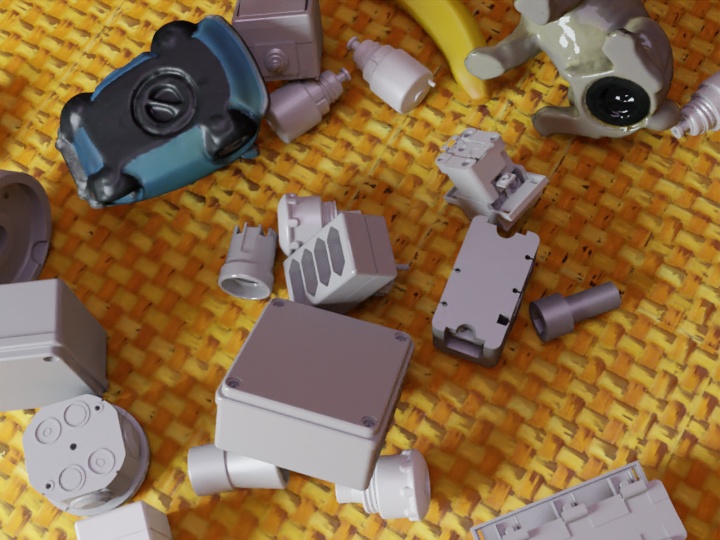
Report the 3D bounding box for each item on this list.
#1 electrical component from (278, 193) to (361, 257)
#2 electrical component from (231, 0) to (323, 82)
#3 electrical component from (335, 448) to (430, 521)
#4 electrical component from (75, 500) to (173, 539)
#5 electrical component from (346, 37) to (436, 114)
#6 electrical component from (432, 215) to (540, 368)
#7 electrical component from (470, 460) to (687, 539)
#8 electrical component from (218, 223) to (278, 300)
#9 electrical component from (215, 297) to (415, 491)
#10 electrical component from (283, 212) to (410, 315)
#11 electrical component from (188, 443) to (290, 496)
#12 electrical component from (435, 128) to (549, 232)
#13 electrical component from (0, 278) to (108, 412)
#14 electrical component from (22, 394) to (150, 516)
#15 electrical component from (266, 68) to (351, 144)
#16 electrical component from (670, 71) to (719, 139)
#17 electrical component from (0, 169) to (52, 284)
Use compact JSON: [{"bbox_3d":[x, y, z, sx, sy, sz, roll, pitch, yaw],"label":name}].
[{"bbox_3d":[-0.030,-0.034,0.799,0.062,0.048,0.048,-3,69,-4],"label":"electrical component"},{"bbox_3d":[-0.063,-0.185,0.828,0.062,0.061,0.096,-4,35,3],"label":"electrical component"},{"bbox_3d":[0.015,0.146,0.726,0.062,0.048,0.048,-6,68,9],"label":"electrical component"},{"bbox_3d":[-0.148,0.199,0.706,0.047,0.065,0.076,-18,69,-3],"label":"electrical component"},{"bbox_3d":[0.021,-0.156,0.843,0.078,0.040,0.040,41,77,17],"label":"electrical component"},{"bbox_3d":[0.089,0.017,0.762,0.050,0.055,0.089,20,72,12],"label":"electrical component"},{"bbox_3d":[0.143,0.179,0.691,0.121,0.063,0.078,-21,69,-4],"label":"electrical component"},{"bbox_3d":[-0.081,-0.007,0.795,0.040,0.040,0.046,6,64,7],"label":"electrical component"},{"bbox_3d":[-0.029,0.080,0.721,0.109,0.056,0.108,15,36,8],"label":"electrical component"},{"bbox_3d":[0.000,0.000,0.772,0.076,0.083,0.047,4,63,-35],"label":"electrical component"},{"bbox_3d":[-0.085,0.134,0.740,0.065,0.044,0.044,-11,68,5],"label":"electrical component"},{"bbox_3d":[0.092,-0.068,0.784,0.042,0.063,0.081,-47,32,-13],"label":"electrical component"},{"bbox_3d":[-0.242,0.055,0.747,0.109,0.108,0.056,-6,66,2],"label":"electrical component"},{"bbox_3d":[-0.191,0.127,0.745,0.080,0.051,0.080,-2,69,4],"label":"electrical component"},{"bbox_3d":[-0.042,-0.132,0.838,0.078,0.040,0.040,-35,70,-9],"label":"electrical component"},{"bbox_3d":[0.269,-0.125,0.811,0.078,0.040,0.040,-33,70,-9],"label":"electrical component"},{"bbox_3d":[-0.282,-0.025,0.784,0.060,0.108,0.108,14,71,16],"label":"electrical component"}]
